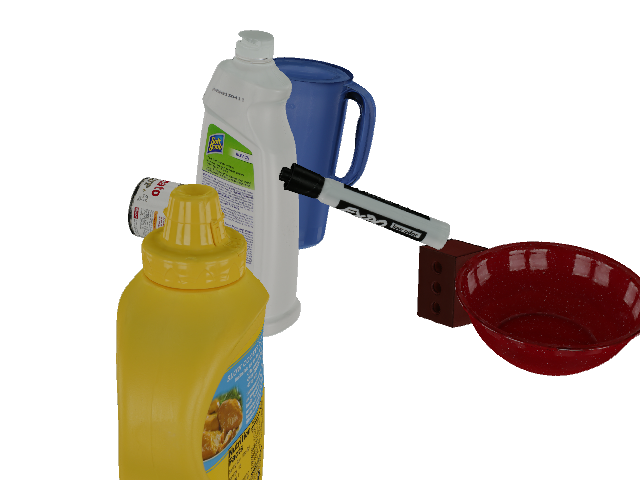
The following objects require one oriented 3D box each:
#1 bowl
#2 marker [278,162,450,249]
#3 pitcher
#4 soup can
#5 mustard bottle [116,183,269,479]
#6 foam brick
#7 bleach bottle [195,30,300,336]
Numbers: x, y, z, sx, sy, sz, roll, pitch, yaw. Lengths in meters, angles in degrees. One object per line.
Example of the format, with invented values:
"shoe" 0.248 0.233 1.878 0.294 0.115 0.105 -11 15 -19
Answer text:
"bowl" 0.191 0.064 0.889 0.162 0.055 0.162 1 31 -1
"marker" 0.029 -0.023 0.711 0.121 0.020 0.020 21 -5 -13
"pitcher" -0.026 -0.113 1.417 0.144 0.243 0.149 -3 24 -22
"soup can" -0.147 -0.026 1.151 0.102 0.068 0.068 12 3 15
"mustard bottle" -0.052 0.069 0.443 0.058 0.192 0.096 9 24 13
"foam brick" 0.135 0.043 1.092 0.051 0.078 0.053 -14 20 -39
"bleach bottle" -0.057 -0.050 0.904 0.103 0.251 0.068 20 28 26
